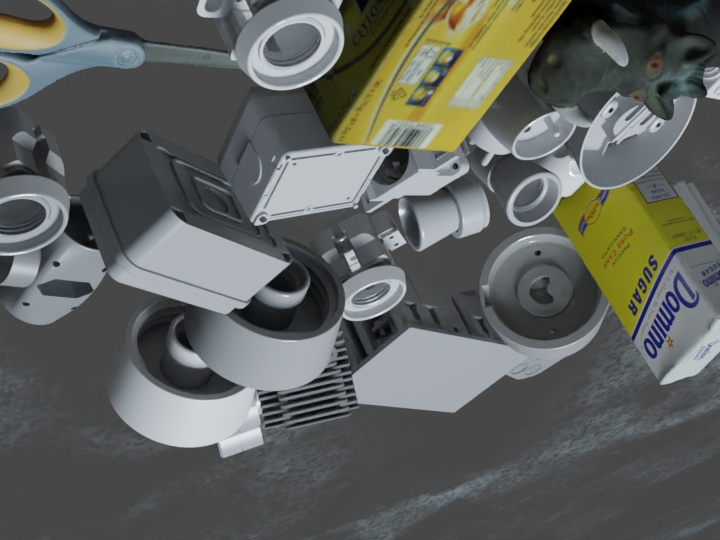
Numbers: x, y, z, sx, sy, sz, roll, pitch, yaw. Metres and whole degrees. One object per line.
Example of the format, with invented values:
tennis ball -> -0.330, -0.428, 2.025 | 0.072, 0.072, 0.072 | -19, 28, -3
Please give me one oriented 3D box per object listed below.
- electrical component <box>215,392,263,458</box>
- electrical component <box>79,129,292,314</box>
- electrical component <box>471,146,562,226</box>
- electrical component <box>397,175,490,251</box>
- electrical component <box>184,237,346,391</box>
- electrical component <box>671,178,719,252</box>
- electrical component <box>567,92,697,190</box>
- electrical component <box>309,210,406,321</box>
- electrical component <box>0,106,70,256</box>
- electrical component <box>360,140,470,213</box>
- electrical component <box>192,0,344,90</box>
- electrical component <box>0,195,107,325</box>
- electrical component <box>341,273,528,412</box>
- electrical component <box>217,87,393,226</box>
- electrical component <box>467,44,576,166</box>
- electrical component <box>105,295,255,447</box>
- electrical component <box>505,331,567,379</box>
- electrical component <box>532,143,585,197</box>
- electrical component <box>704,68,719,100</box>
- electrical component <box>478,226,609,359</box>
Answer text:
electrical component -> -0.093, 0.106, 0.904 | 0.074, 0.052, 0.138 | -18, 151, -12
electrical component -> -0.105, -0.026, 0.654 | 0.057, 0.078, 0.113 | -40, 148, 19
electrical component -> 0.107, -0.066, 0.761 | 0.044, 0.065, 0.044 | -16, 132, -19
electrical component -> 0.061, -0.043, 0.787 | 0.055, 0.045, 0.045 | -18, 150, -14
electrical component -> -0.062, 0.022, 0.740 | 0.108, 0.108, 0.060 | -6, 140, -30
electrical component -> 0.286, -0.006, 0.952 | 0.056, 0.108, 0.108 | -22, 151, -1
electrical component -> 0.185, -0.112, 0.747 | 0.099, 0.064, 0.099 | -18, 150, -11
electrical component -> 0.000, 0.000, 0.797 | 0.078, 0.057, 0.058 | -28, 151, 6
electrical component -> -0.190, -0.045, 0.580 | 0.058, 0.057, 0.078 | -30, 151, 9
electrical component -> 0.034, -0.074, 0.706 | 0.081, 0.042, 0.064 | -30, 165, 38
electrical component -> -0.042, -0.130, 0.552 | 0.078, 0.057, 0.058 | -5, 145, -31
electrical component -> -0.199, -0.007, 0.649 | 0.079, 0.043, 0.077 | 8, 137, -45
electrical component -> 0.053, 0.066, 0.942 | 0.105, 0.060, 0.186 | -41, 147, 27
electrical component -> -0.030, -0.075, 0.655 | 0.096, 0.061, 0.061 | -12, 149, -37
electrical component -> 0.091, -0.100, 0.682 | 0.043, 0.077, 0.079 | -6, 146, -30
electrical component -> -0.121, 0.064, 0.764 | 0.108, 0.108, 0.060 | -5, 139, -31
electrical component -> 0.161, 0.064, 1.030 | 0.080, 0.051, 0.080 | -19, 150, -11
electrical component -> 0.143, -0.072, 0.804 | 0.043, 0.043, 0.062 | 2, 142, -39
electrical component -> 0.282, -0.162, 0.755 | 0.100, 0.048, 0.099 | 1, 142, -38
electrical component -> 0.157, 0.024, 0.909 | 0.108, 0.108, 0.060 | -26, 157, 2
